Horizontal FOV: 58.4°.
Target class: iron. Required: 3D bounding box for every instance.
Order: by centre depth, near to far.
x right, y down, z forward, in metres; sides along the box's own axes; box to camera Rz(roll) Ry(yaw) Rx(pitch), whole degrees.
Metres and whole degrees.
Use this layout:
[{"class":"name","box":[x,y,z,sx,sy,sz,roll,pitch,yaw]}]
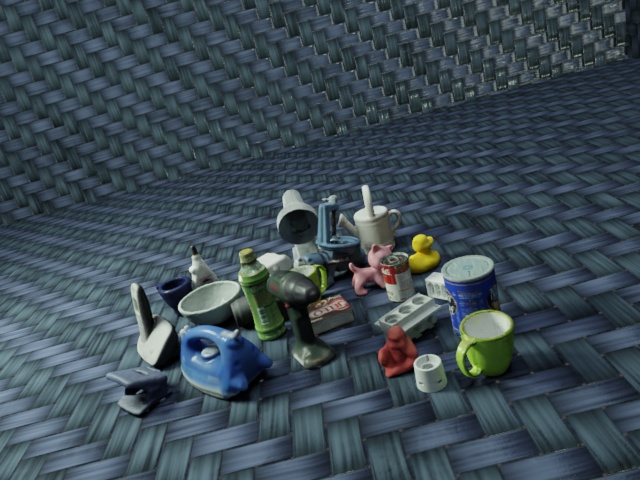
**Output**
[{"class":"iron","box":[-0.232,0.237,1.218,0.257,0.142,0.119,2,27,37]}]

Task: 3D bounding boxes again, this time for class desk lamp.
[{"class":"desk lamp","box":[-0.057,-0.031,1.669,0.118,0.214,0.203,-16,21,-1]}]

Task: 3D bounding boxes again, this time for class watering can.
[{"class":"watering can","box":[0.140,-0.059,1.630,0.173,0.194,0.100,-21,22,-14]}]

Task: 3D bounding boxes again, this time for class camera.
[{"class":"camera","box":[-0.157,0.150,1.441,0.137,0.101,0.143,-19,21,-10]}]

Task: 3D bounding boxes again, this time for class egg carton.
[{"class":"egg carton","box":[-0.151,0.092,1.626,0.151,0.069,0.107,-32,26,-36]}]

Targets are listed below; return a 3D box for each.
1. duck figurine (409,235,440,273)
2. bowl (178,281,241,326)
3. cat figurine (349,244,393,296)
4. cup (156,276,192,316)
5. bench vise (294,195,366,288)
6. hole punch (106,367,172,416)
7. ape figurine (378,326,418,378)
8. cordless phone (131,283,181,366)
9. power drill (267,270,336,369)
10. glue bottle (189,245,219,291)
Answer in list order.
[{"class":"duck figurine","box":[0.259,0.030,1.474,0.105,0.086,0.077,-29,25,-31]},{"class":"bowl","box":[-0.277,0.176,1.495,0.167,0.075,0.167,-13,21,6]},{"class":"cat figurine","box":[0.133,0.063,1.434,0.128,0.118,0.067,-18,21,-5]},{"class":"cup","box":[-0.400,0.161,1.590,0.117,0.095,0.092,-2,25,31]},{"class":"bench vise","box":[0.023,0.006,1.511,0.121,0.220,0.208,3,28,39]},{"class":"hole punch","box":[-0.387,0.305,1.225,0.108,0.091,0.101,4,29,41]},{"class":"ape figurine","box":[0.150,0.207,1.097,0.077,0.092,0.076,1,27,36]},{"class":"cordless phone","box":[-0.407,0.199,1.373,0.094,0.185,0.147,-29,25,-31]},{"class":"power drill","box":[-0.037,0.156,1.193,0.076,0.209,0.228,-24,23,-21]},{"class":"glue bottle","box":[-0.331,0.093,1.602,0.078,0.173,0.037,-28,24,-28]}]
